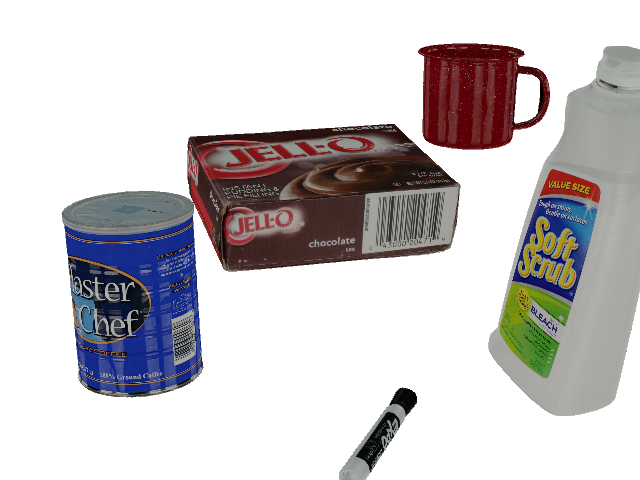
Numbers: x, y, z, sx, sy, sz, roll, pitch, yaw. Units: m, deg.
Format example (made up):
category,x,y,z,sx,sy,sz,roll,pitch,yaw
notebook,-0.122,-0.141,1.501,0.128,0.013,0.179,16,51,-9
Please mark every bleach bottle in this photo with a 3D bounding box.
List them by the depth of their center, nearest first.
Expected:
category,x,y,z,sx,sy,sz,roll,pitch,yaw
bleach bottle,0.174,-0.009,0.711,0.068,0.251,0.103,-10,33,-21

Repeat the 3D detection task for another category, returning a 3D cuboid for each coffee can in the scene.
category,x,y,z,sx,sy,sz,roll,pitch,yaw
coffee can,-0.149,0.040,0.857,0.103,0.140,0.103,-1,17,0

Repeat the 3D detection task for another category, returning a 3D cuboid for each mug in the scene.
category,x,y,z,sx,sy,sz,roll,pitch,yaw
mug,0.144,-0.128,0.948,0.117,0.081,0.093,4,19,12

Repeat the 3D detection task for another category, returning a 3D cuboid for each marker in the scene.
category,x,y,z,sx,sy,sz,roll,pitch,yaw
marker,0.047,0.149,0.819,0.020,0.020,0.121,0,24,28

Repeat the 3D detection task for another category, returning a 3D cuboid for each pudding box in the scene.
category,x,y,z,sx,sy,sz,roll,pitch,yaw
pudding box,-0.002,-0.024,0.513,0.113,0.039,0.090,-3,26,-16
